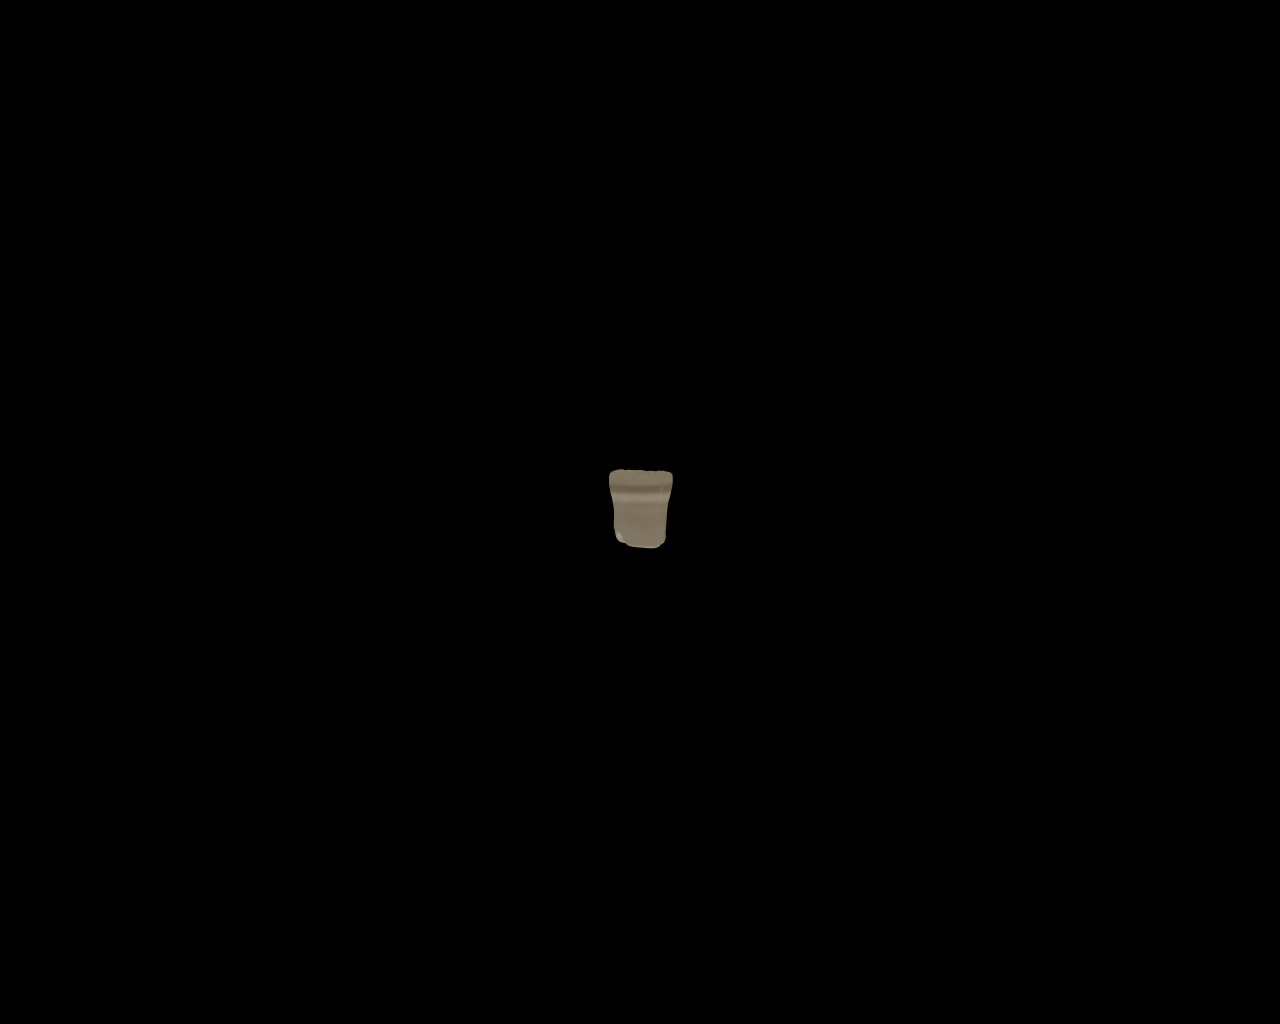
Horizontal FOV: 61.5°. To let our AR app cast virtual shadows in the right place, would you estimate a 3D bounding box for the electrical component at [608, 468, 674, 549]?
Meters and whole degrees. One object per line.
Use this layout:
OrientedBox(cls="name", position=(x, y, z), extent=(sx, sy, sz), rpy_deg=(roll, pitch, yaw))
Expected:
OrientedBox(cls="electrical component", position=(0.001, -0.003, 0.650), extent=(0.040, 0.046, 0.040), rpy_deg=(0, 5, 0))
